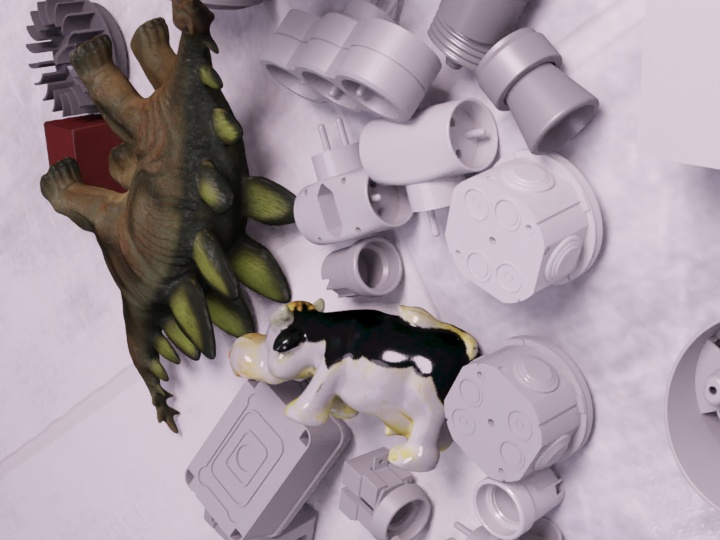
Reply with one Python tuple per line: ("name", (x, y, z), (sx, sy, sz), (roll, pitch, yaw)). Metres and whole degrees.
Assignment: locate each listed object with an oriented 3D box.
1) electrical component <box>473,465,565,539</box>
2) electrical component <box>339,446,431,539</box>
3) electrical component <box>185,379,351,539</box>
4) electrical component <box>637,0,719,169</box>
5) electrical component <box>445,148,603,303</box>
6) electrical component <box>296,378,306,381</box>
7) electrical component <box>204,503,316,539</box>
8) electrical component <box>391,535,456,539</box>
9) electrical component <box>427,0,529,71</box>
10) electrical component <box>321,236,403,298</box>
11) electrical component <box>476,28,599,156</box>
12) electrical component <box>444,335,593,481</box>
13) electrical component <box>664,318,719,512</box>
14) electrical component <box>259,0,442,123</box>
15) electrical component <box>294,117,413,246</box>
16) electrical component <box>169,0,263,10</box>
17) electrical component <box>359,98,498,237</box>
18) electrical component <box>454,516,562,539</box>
("electrical component", (0.099, 0.140, 0.667), (0.040, 0.046, 0.040), (21, 120, 42))
("electrical component", (0.018, 0.164, 0.770), (0.055, 0.048, 0.066), (36, 130, 43))
("electrical component", (-0.070, 0.141, 0.819), (0.078, 0.057, 0.113), (44, 109, 28))
("electrical component", (0.201, -0.086, 0.453), (0.150, 0.062, 0.089), (18, 117, 43))
("electrical component", (0.091, -0.024, 0.603), (0.080, 0.051, 0.080), (29, 131, 39))
("electrical component", (-0.052, 0.062, 0.790), (0.048, 0.062, 0.048), (38, 140, 42))
("electrical component", (-0.084, 0.200, 0.891), (0.089, 0.050, 0.055), (34, 129, 35))
("electrical component", (0.050, 0.220, 0.740), (0.081, 0.064, 0.042), (48, 134, 24))
("electrical component", (0.067, -0.145, 0.593), (0.043, 0.043, 0.081), (48, 135, 24))
("electrical component", (0.000, 0.000, 0.729), (0.046, 0.040, 0.040), (-12, 95, 55))
("electrical component", (0.095, -0.096, 0.580), (0.055, 0.045, 0.045), (55, 137, 18))
("electrical component", (0.095, 0.083, 0.646), (0.080, 0.051, 0.080), (20, 119, 42))
("electrical component", (0.200, 0.064, 0.511), (0.099, 0.064, 0.099), (21, 119, 42))
("electrical component", (0.000, -0.141, 0.661), (0.138, 0.052, 0.073), (24, 80, 51))
("electrical component", (-0.009, -0.060, 0.711), (0.077, 0.043, 0.079), (-12, 96, 49))
("electrical component", (-0.104, -0.209, 0.732), (0.080, 0.080, 0.051), (29, 120, 38))
("electrical component", (0.045, -0.059, 0.652), (0.077, 0.043, 0.079), (-4, 102, 49))
("electrical component", (0.090, 0.192, 0.700), (0.079, 0.044, 0.077), (27, 123, 40))
